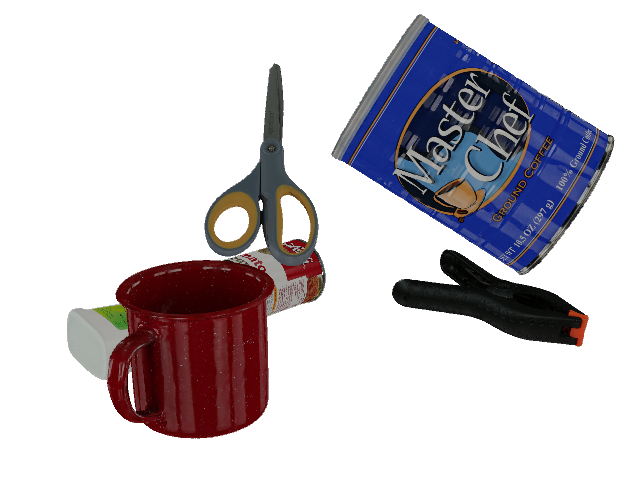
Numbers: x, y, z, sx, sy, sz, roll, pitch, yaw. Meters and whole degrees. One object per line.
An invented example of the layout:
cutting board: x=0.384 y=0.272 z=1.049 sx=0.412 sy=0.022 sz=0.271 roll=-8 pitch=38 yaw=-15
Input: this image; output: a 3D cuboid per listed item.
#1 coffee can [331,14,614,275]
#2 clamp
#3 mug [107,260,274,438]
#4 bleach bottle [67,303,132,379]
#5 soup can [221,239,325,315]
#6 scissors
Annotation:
coffee can: x=0.092 y=-0.059 z=0.660 sx=0.140 sy=0.103 sz=0.103 roll=32 pitch=0 yaw=0
clamp: x=0.162 y=0.051 z=0.982 sx=0.172 sy=0.039 sz=0.120 roll=18 pitch=30 yaw=16
mug: x=-0.079 y=0.068 z=0.630 sx=0.093 sy=0.081 sz=0.117 roll=11 pitch=22 yaw=31
bleach bottle: x=-0.181 y=0.103 z=1.334 sx=0.250 sy=0.068 sz=0.103 roll=-13 pitch=29 yaw=-37
soup can: x=-0.055 y=0.042 z=1.082 sx=0.102 sy=0.068 sz=0.069 roll=-16 pitch=11 yaw=-42
scissors: x=-0.056 y=-0.061 z=0.855 sx=0.096 sy=0.202 sz=0.016 roll=-13 pitch=-34 yaw=-7
